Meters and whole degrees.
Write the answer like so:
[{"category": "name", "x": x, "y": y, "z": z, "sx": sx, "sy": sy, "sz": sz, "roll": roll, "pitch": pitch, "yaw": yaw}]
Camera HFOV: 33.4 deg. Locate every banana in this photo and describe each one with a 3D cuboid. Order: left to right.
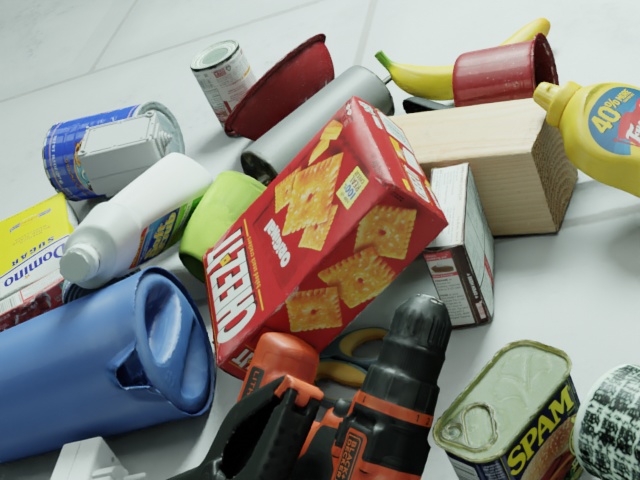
[{"category": "banana", "x": 0.162, "y": -0.191, "z": 1.160, "sx": 0.197, "sy": 0.069, "sz": 0.037, "roll": -12, "pitch": 6, "yaw": -6}]

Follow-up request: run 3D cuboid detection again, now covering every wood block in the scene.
[{"category": "wood block", "x": 0.119, "y": -0.062, "z": 0.984, "sx": 0.206, "sy": 0.091, "sz": 0.090, "roll": -4, "pitch": 38, "yaw": 32}]

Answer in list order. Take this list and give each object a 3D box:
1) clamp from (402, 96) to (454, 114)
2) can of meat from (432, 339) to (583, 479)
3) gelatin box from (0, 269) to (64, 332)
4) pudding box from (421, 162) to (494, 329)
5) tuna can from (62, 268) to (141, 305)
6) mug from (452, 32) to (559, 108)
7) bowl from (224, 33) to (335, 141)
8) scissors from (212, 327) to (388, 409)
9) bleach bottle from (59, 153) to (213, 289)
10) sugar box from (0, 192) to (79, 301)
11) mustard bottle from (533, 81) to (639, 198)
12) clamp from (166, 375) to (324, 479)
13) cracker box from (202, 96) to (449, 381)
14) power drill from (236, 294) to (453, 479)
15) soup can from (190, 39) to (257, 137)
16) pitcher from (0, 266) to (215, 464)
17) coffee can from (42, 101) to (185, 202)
[{"category": "clamp", "x": 0.146, "y": -0.119, "z": 1.093, "sx": 0.172, "sy": 0.039, "sz": 0.120, "roll": -8, "pitch": 46, "yaw": 19}, {"category": "can of meat", "x": 0.131, "y": 0.132, "z": 0.704, "sx": 0.102, "sy": 0.084, "sz": 0.058, "roll": -43, "pitch": 36, "yaw": -25}, {"category": "gelatin box", "x": -0.279, "y": 0.081, "z": 1.083, "sx": 0.089, "sy": 0.073, "sz": 0.030, "roll": -30, "pitch": 33, "yaw": -7}, {"category": "pudding box", "x": 0.117, "y": 0.004, "z": 0.892, "sx": 0.039, "sy": 0.090, "sz": 0.113, "roll": -12, "pitch": 36, "yaw": 18}, {"category": "tuna can", "x": -0.212, "y": 0.057, "z": 1.056, "sx": 0.086, "sy": 0.086, "sz": 0.034, "roll": -28, "pitch": 30, "yaw": -3}, {"category": "mug", "x": 0.179, "y": -0.150, "z": 1.017, "sx": 0.082, "sy": 0.093, "sz": 0.117, "roll": -6, "pitch": 36, "yaw": 27}, {"category": "bowl", "x": -0.034, "y": -0.163, "z": 1.230, "sx": 0.162, "sy": 0.055, "sz": 0.162, "roll": -44, "pitch": -3, "yaw": -3}, {"category": "scissors", "x": -0.008, "y": 0.093, "z": 0.925, "sx": 0.096, "sy": 0.016, "sz": 0.202, "roll": -38, "pitch": 34, "yaw": -20}, {"category": "bleach bottle", "x": -0.179, "y": -0.008, "z": 1.004, "sx": 0.103, "sy": 0.068, "sz": 0.250, "roll": -58, "pitch": -2, "yaw": 22}, {"category": "sugar box", "x": -0.323, "y": 0.016, "z": 1.233, "sx": 0.093, "sy": 0.048, "sz": 0.176, "roll": -27, "pitch": 31, "yaw": -2}, {"category": "mustard bottle", "x": 0.259, "y": -0.079, "z": 0.867, "sx": 0.192, "sy": 0.058, "sz": 0.096, "roll": 32, "pitch": 60, "yaw": 24}, {"category": "clamp", "x": -0.066, "y": 0.183, "z": 0.743, "sx": 0.210, "sy": 0.036, "sz": 0.164, "roll": -50, "pitch": 29, "yaw": 25}, {"category": "cracker box", "x": -0.006, "y": 0.001, "z": 0.896, "sx": 0.214, "sy": 0.072, "sz": 0.164, "roll": -45, "pitch": 30, "yaw": 19}, {"category": "power drill", "x": 0.010, "y": 0.117, "z": 0.756, "sx": 0.188, "sy": 0.057, "sz": 0.184, "roll": 10, "pitch": 79, "yaw": 61}, {"category": "soup can", "x": -0.109, "y": -0.187, "z": 1.315, "sx": 0.068, "sy": 0.102, "sz": 0.068, "roll": -19, "pitch": 33, "yaw": 13}, {"category": "pitcher", "x": -0.221, "y": 0.120, "z": 0.950, "sx": 0.243, "sy": 0.149, "sz": 0.145, "roll": -19, "pitch": 54, "yaw": 18}, {"category": "coffee can", "x": -0.251, "y": -0.107, "z": 1.302, "sx": 0.140, "sy": 0.102, "sz": 0.102, "roll": -8, "pitch": 36, "yaw": 27}]
